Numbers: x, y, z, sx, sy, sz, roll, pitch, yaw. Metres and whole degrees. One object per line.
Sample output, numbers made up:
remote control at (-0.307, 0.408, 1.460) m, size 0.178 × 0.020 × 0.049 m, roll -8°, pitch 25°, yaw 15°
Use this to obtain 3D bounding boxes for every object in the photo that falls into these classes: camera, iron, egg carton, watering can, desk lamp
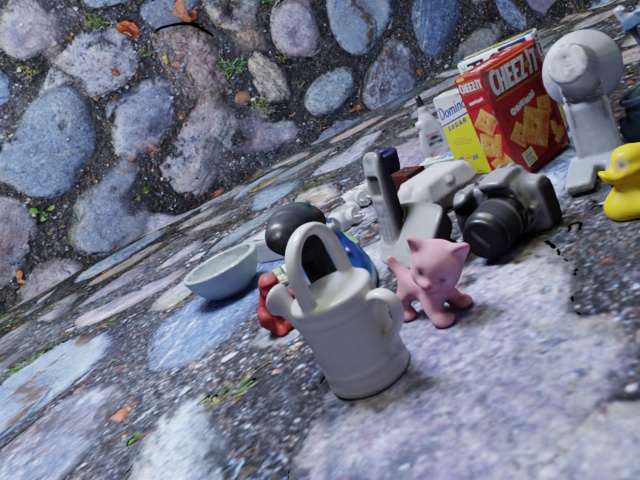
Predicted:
camera at (0.243, -0.040, 0.814) m, size 0.142 × 0.101 × 0.137 m, roll -8°, pitch 24°, yaw 50°
iron at (0.009, 0.004, 0.980) m, size 0.119 × 0.141 × 0.257 m, roll -31°, pitch 16°, yaw -16°
egg carton at (0.224, -0.098, 1.097) m, size 0.150 × 0.069 × 0.107 m, roll -32°, pitch 16°, yaw -20°
watering can at (0.011, 0.074, 0.646) m, size 0.172 × 0.194 × 0.101 m, roll -20°, pitch 17°, yaw 21°
desk lamp at (0.412, -0.210, 0.881) m, size 0.117 × 0.214 × 0.204 m, roll -16°, pitch 19°, yaw 33°

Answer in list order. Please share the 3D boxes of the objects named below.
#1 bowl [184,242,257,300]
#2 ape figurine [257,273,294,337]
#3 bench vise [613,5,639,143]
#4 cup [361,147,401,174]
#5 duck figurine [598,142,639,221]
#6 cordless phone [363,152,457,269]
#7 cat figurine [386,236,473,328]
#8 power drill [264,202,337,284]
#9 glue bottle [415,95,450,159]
bowl at (-0.195, 0.077, 1.200) m, size 0.167 × 0.075 × 0.167 m, roll -24°, pitch 15°, yaw 8°
ape figurine at (-0.070, 0.095, 0.902) m, size 0.078 × 0.092 × 0.076 m, roll -28°, pitch 16°, yaw -6°
bench vise at (0.542, -0.272, 0.860) m, size 0.207 × 0.220 × 0.121 m, roll -21°, pitch 17°, yaw 20°
cup at (0.154, -0.165, 1.383) m, size 0.091 × 0.095 × 0.117 m, roll -28°, pitch 15°, yaw -4°
duck figurine at (0.403, -0.082, 0.721) m, size 0.104 × 0.086 × 0.077 m, roll -23°, pitch 16°, yaw 12°
cordless phone at (0.124, -0.048, 0.877) m, size 0.094 × 0.185 × 0.147 m, roll -33°, pitch 17°, yaw -21°
cat figurine at (0.131, 0.041, 0.704) m, size 0.067 × 0.118 × 0.127 m, roll -36°, pitch 18°, yaw -29°
power drill at (-0.002, 0.042, 0.746) m, size 0.075 × 0.209 × 0.229 m, roll -25°, pitch 16°, yaw 7°
glue bottle at (0.267, -0.269, 1.388) m, size 0.078 × 0.173 × 0.037 m, roll -25°, pitch 16°, yaw 5°
